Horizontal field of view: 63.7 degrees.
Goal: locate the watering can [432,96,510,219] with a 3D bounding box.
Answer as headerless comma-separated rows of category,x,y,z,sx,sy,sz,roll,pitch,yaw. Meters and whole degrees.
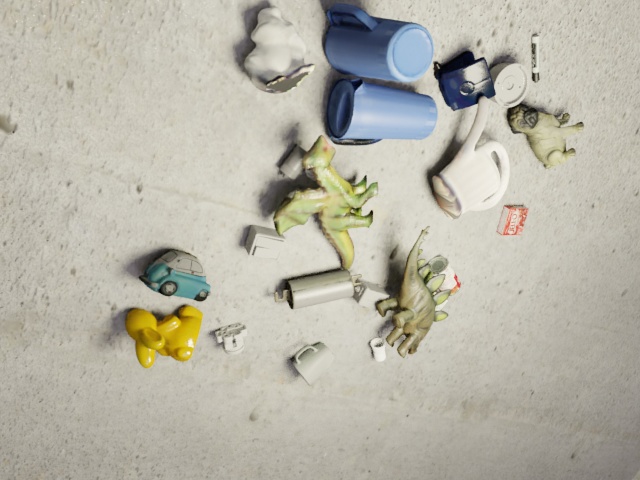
watering can,0.385,-0.188,1.336,0.225,0.106,0.341,-35,131,-3

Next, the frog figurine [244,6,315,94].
frog figurine,-0.098,-0.392,1.073,0.137,0.122,0.160,-27,85,2

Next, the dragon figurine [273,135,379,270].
dragon figurine,0.004,-0.062,1.238,0.243,0.125,0.401,-3,128,-17
